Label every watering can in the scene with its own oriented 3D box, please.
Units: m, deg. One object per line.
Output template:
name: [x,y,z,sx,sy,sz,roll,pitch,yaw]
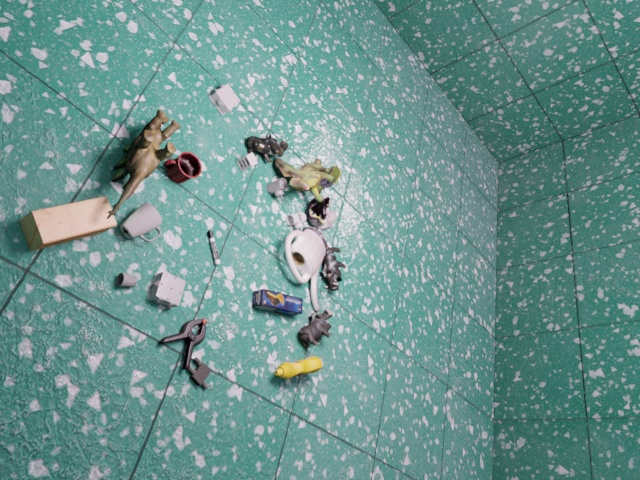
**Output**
watering can: [-0.041,0.096,2.054,0.229,0.103,0.342,-54,128,-45]

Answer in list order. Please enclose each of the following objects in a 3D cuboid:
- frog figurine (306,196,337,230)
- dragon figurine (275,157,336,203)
frog figurine: [0.007,-0.111,2.208,0.158,0.122,0.139,59,20,-76]
dragon figurine: [-0.073,-0.291,2.141,0.241,0.120,0.419,25,24,-22]
